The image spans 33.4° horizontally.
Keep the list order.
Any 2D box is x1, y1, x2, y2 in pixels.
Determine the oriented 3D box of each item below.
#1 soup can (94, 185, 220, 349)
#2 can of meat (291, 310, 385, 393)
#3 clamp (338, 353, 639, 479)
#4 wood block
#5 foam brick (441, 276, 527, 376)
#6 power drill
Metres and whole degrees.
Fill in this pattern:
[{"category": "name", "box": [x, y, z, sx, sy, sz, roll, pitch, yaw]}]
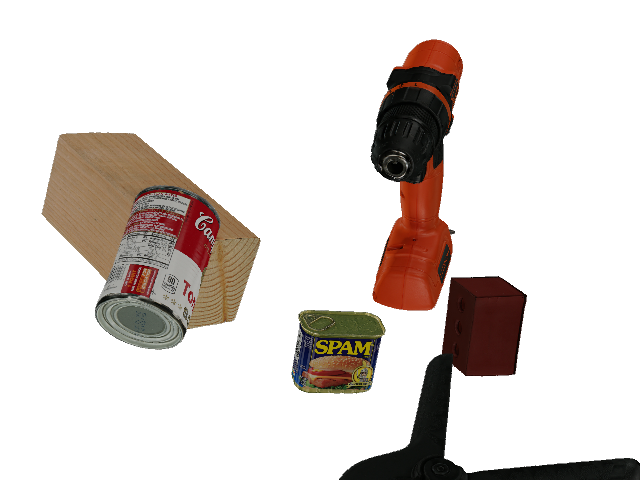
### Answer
[{"category": "soup can", "box": [-0.118, 0.019, 0.780, 0.068, 0.102, 0.068, 9, -36, 6]}, {"category": "can of meat", "box": [0.019, 0.134, 1.275, 0.102, 0.084, 0.057, 3, 25, -14]}, {"category": "clamp", "box": [0.069, 0.146, 0.660, 0.209, 0.036, 0.165, -23, 37, -30]}, {"category": "wood block", "box": [-0.160, -0.014, 0.978, 0.090, 0.091, 0.206, -6, 34, -45]}, {"category": "foam brick", "box": [0.145, 0.076, 0.956, 0.051, 0.078, 0.053, -2, 18, -20]}, {"category": "power drill", "box": [0.073, -0.041, 0.824, 0.057, 0.188, 0.184, 10, 35, 13]}]
